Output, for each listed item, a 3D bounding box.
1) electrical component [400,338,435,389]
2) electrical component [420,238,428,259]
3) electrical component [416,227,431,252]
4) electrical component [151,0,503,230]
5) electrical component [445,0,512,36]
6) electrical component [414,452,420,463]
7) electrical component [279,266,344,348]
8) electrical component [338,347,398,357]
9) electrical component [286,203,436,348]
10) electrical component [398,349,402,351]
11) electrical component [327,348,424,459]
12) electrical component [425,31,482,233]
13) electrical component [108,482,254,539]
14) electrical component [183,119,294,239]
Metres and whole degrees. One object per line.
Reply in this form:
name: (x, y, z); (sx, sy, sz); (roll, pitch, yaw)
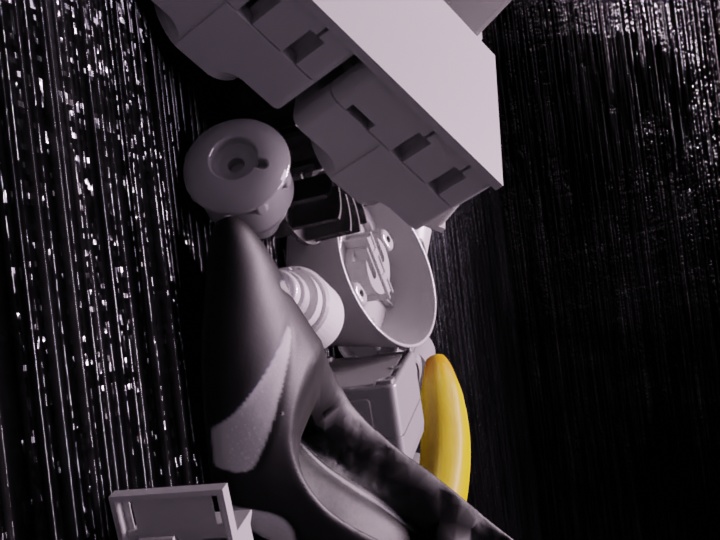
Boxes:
electrical component: (0.034, 0.078, 0.839); (0.081, 0.043, 0.043); (-57, 139, -73)
electrical component: (0.029, -0.003, 0.860); (0.040, 0.046, 0.040); (-7, 90, -79)
electrical component: (0.040, -0.004, 0.931); (0.044, 0.044, 0.065); (42, 46, -73)
electrical component: (-0.015, -0.114, 0.506); (0.186, 0.060, 0.105); (39, 36, -31)
electrical component: (0.053, -0.207, 0.672); (0.056, 0.109, 0.109); (-58, -174, -10)
electrical component: (0.034, 0.167, 0.793); (0.065, 0.044, 0.044); (-42, 125, -70)
electrical component: (-0.035, 0.017, 0.546); (0.078, 0.040, 0.040); (48, 36, -70)
electrical component: (0.012, 0.037, 0.755); (0.081, 0.043, 0.043); (-47, 129, -75)
electrical component: (0.000, 0.000, 0.649); (0.099, 0.064, 0.099); (-7, 90, -66)
electrical component: (0.018, 0.084, 0.770); (0.046, 0.040, 0.040); (-69, 150, -57)
electrical component: (-0.001, 0.087, 0.614); (0.096, 0.062, 0.061); (-42, 124, -76)
electrical component: (0.022, -0.128, 0.716); (0.060, 0.105, 0.186); (-52, -153, 44)
electrical component: (-0.060, 0.115, 0.355); (0.064, 0.042, 0.081); (-52, 134, -72)
electrical component: (-0.051, -0.035, 0.491); (0.062, 0.048, 0.048); (74, 13, -64)
